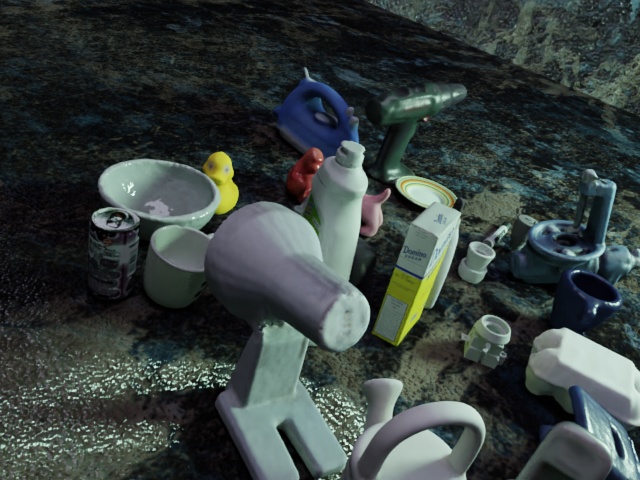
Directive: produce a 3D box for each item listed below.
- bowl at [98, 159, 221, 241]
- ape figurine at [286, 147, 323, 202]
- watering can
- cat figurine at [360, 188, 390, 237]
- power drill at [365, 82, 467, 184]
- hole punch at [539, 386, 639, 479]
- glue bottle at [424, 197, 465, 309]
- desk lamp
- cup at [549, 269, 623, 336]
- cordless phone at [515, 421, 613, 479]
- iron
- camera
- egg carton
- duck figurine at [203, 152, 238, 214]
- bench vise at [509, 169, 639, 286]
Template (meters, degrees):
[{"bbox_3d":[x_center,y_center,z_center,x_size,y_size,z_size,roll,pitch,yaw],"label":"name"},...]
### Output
[{"bbox_3d":[-0.230,-0.046,0.817,0.167,0.075,0.167,13,32,-8],"label":"bowl"},{"bbox_3d":[-0.020,-0.120,1.017,0.078,0.092,0.076,-8,40,-35],"label":"ape figurine"},{"bbox_3d":[0.066,0.195,0.476,0.101,0.194,0.172,-8,40,-34],"label":"watering can"},{"bbox_3d":[0.057,-0.083,0.973,0.127,0.118,0.067,21,32,5],"label":"cat figurine"},{"bbox_3d":[0.180,-0.222,1.160,0.230,0.208,0.075,-9,40,-35],"label":"power drill"},{"bbox_3d":[0.309,0.231,0.637,0.101,0.091,0.109,20,32,4],"label":"hole punch"},{"bbox_3d":[0.172,0.013,0.828,0.037,0.173,0.078,15,32,-4],"label":"glue bottle"},{"bbox_3d":[-0.033,0.095,0.564,0.118,0.213,0.202,-7,39,-34],"label":"desk lamp"},{"bbox_3d":[0.386,0.110,0.857,0.091,0.095,0.118,25,33,12],"label":"cup"},{"bbox_3d":[0.211,0.248,0.473,0.147,0.185,0.094,29,34,18],"label":"cordless phone"},{"bbox_3d":[0.017,-0.244,1.179,0.119,0.141,0.257,-13,43,-39],"label":"iron"},{"bbox_3d":[0.008,0.003,0.833,0.144,0.101,0.136,-17,45,-42],"label":"camera"},{"bbox_3d":[0.346,0.182,0.751,0.150,0.069,0.107,27,33,15],"label":"egg carton"},{"bbox_3d":[-0.165,-0.102,0.925,0.077,0.086,0.104,11,32,-9],"label":"duck figurine"},{"bbox_3d":[0.445,-0.012,0.955,0.208,0.220,0.121,2,35,-22],"label":"bench vise"}]
